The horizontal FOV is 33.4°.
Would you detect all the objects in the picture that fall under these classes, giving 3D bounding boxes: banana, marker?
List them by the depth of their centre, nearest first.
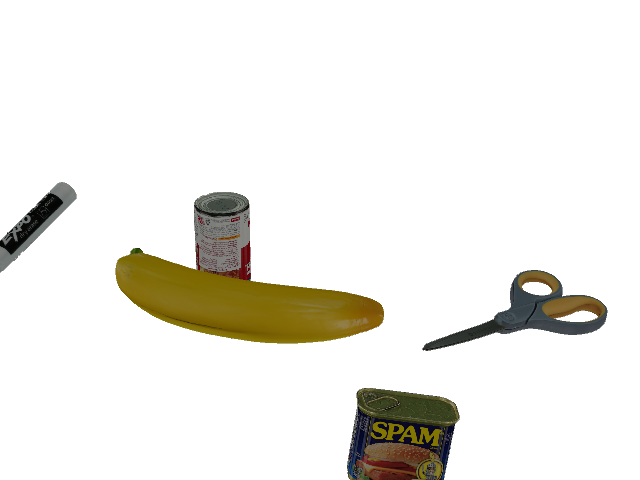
[{"bbox_3d":[-0.060,0.034,0.681,0.198,0.037,0.069,14,33,25],"label":"banana"},{"bbox_3d":[-0.228,-0.001,0.807,0.020,0.020,0.121,0,39,36],"label":"marker"}]

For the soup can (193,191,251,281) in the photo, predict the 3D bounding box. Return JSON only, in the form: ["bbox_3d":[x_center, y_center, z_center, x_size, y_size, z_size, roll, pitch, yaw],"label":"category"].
[{"bbox_3d":[-0.119,0.000,1.291,0.068,0.102,0.068,1,26,0],"label":"soup can"}]

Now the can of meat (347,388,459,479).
[{"bbox_3d":[0.080,0.201,1.064,0.102,0.084,0.057,8,17,-3],"label":"can of meat"}]

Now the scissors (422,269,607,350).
[{"bbox_3d":[0.159,0.060,0.934,0.201,0.016,0.096,-2,32,-24],"label":"scissors"}]
